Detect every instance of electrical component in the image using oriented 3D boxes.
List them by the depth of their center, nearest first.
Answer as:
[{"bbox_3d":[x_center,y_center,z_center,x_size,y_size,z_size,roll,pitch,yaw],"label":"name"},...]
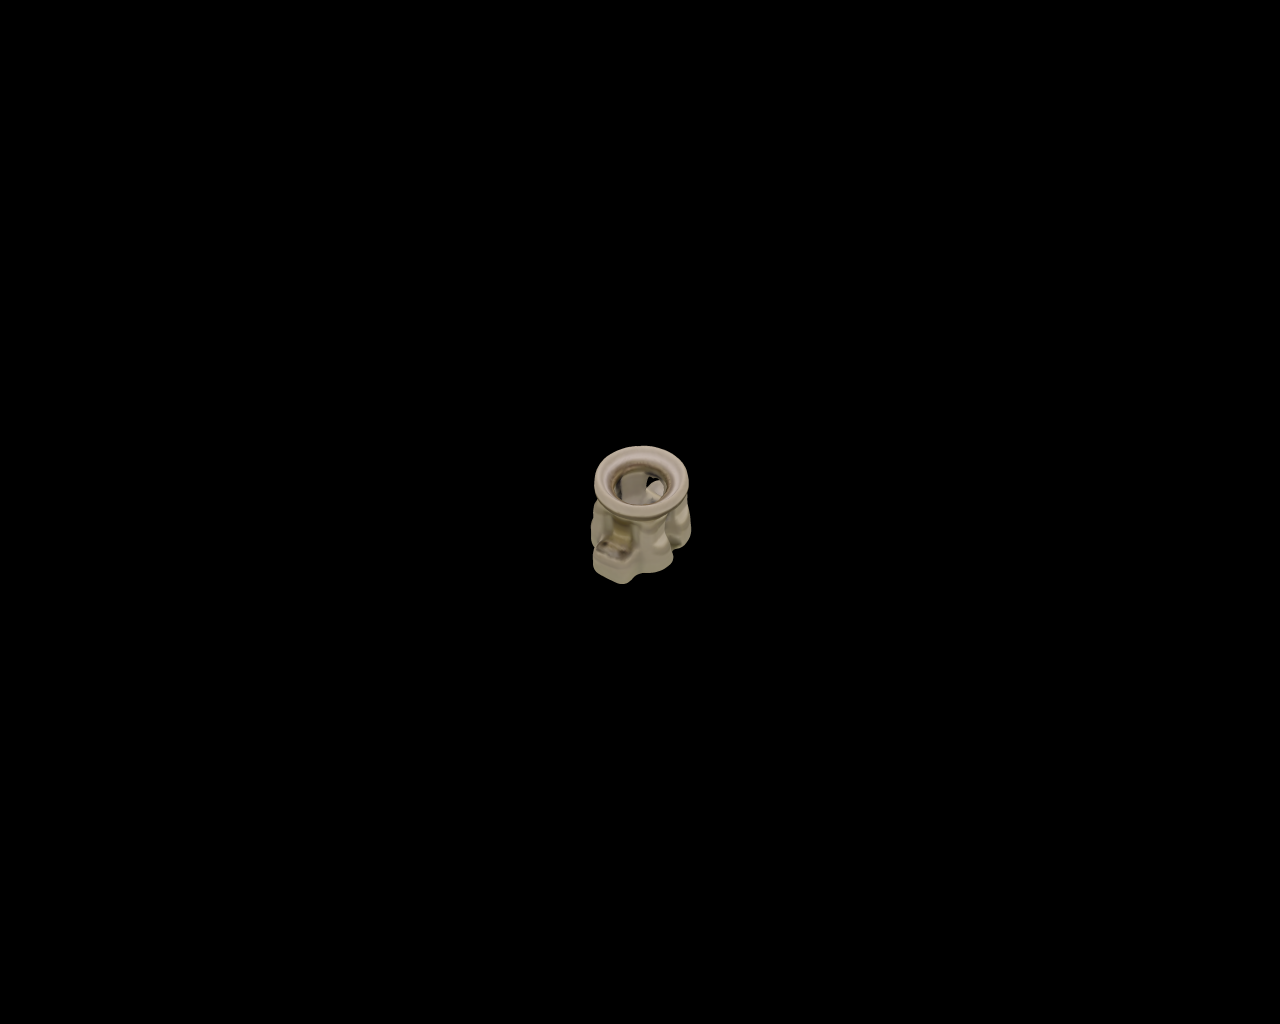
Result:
[{"bbox_3d":[0.001,-0.003,0.650,0.058,0.056,0.078,24,50,22],"label":"electrical component"}]
